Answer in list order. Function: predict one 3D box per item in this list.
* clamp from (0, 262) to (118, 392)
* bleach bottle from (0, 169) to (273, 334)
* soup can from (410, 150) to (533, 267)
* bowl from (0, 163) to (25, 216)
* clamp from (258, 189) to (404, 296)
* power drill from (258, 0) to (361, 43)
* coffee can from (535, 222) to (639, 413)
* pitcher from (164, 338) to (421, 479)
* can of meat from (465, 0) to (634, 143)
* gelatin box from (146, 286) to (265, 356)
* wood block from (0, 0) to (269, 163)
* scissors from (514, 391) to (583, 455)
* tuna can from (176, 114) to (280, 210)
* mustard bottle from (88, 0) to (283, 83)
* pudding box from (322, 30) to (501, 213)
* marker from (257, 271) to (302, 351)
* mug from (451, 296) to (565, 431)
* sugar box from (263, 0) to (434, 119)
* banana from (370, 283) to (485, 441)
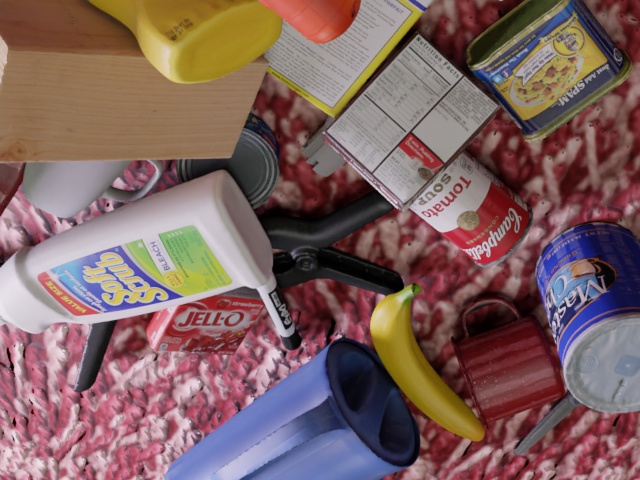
[{"bbox_3d":[-0.195,0.049,0.968,0.210,0.036,0.164,-25,120,14],"label":"clamp"},{"bbox_3d":[-0.173,0.028,0.900,0.251,0.068,0.102,-20,120,15],"label":"bleach bottle"},{"bbox_3d":[0.120,-0.033,0.898,0.102,0.068,0.069,38,116,-21],"label":"soup can"},{"bbox_3d":[-0.286,-0.054,0.838,0.055,0.162,0.162,30,120,2],"label":"bowl"},{"bbox_3d":[-0.006,0.001,0.935,0.171,0.039,0.120,1,128,-3],"label":"clamp"},{"bbox_3d":[-0.053,-0.225,0.697,0.184,0.187,0.057,39,117,-25],"label":"power drill"},{"bbox_3d":[0.248,0.064,0.919,0.103,0.140,0.103,0,124,0],"label":"coffee can"},{"bbox_3d":[-0.039,0.207,1.016,0.243,0.145,0.149,-36,120,24],"label":"pitcher"},{"bbox_3d":[0.176,-0.140,0.834,0.102,0.057,0.084,-36,115,20],"label":"can of meat"},{"bbox_3d":[-0.103,0.069,0.968,0.089,0.030,0.073,9,126,-36],"label":"gelatin box"},{"bbox_3d":[-0.153,-0.117,0.766,0.205,0.090,0.091,-5,133,-41],"label":"wood block"},{"bbox_3d":[0.276,0.152,1.053,0.096,0.016,0.202,15,122,-10],"label":"scissors"},{"bbox_3d":[-0.076,-0.066,0.895,0.086,0.033,0.086,0,124,0],"label":"tuna can"},{"bbox_3d":[-0.118,-0.187,0.744,0.096,0.192,0.058,-31,149,-27],"label":"mustard bottle"},{"bbox_3d":[0.071,-0.092,0.834,0.090,0.039,0.113,43,88,5],"label":"pudding box"},{"bbox_3d":[-0.037,0.066,0.970,0.020,0.020,0.121,-11,143,7],"label":"marker"},{"bbox_3d":[0.171,0.108,0.988,0.081,0.093,0.117,-21,88,7],"label":"mug"},{"bbox_3d":[0.028,-0.188,0.808,0.093,0.048,0.176,33,114,-20],"label":"sugar box"},{"bbox_3d":[0.093,0.118,0.995,0.070,0.037,0.197,8,136,44],"label":"banana"}]
